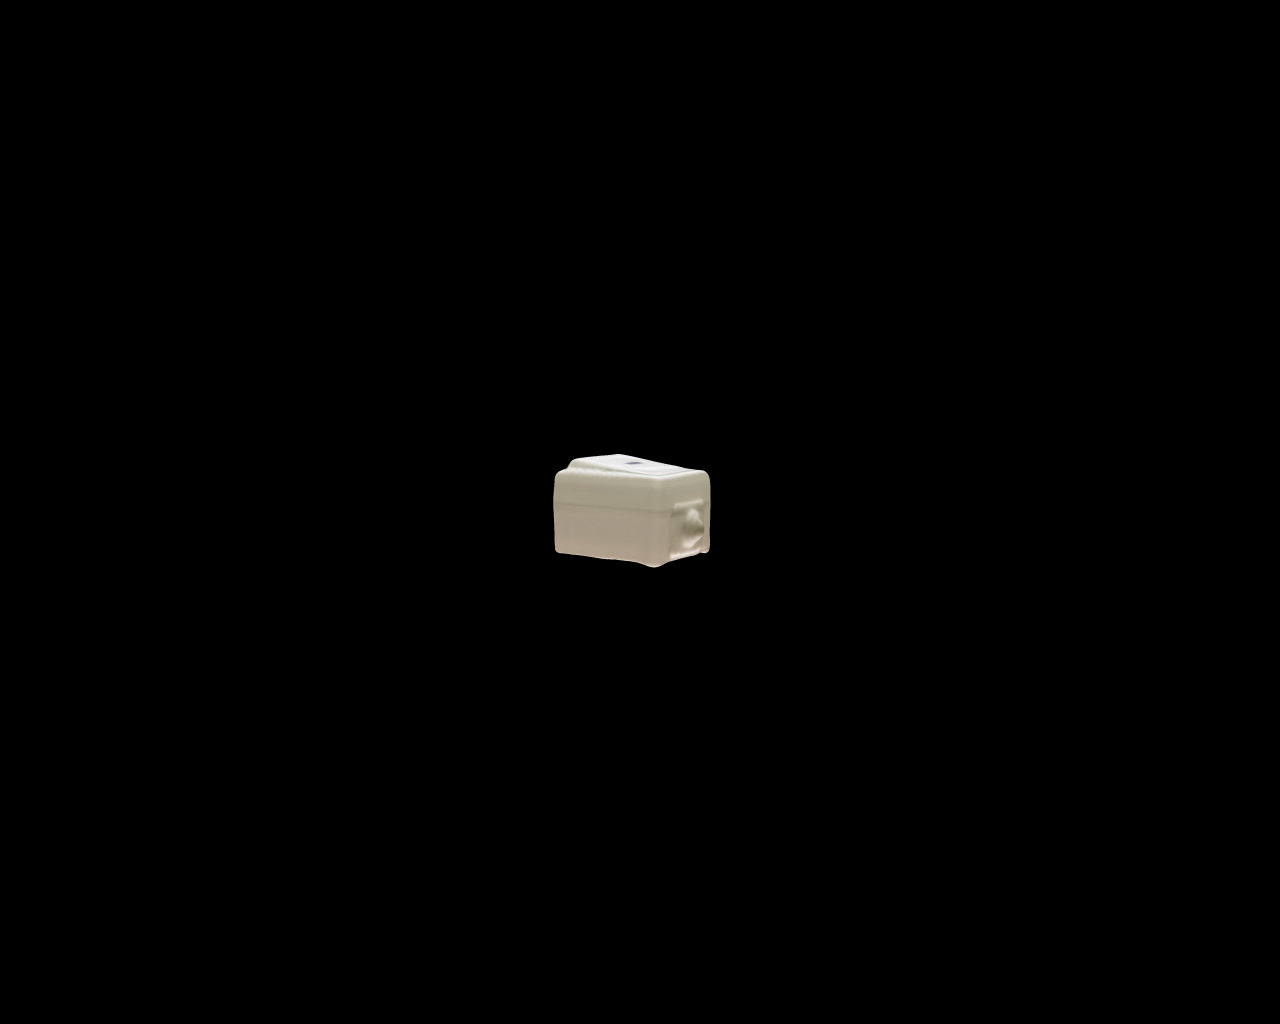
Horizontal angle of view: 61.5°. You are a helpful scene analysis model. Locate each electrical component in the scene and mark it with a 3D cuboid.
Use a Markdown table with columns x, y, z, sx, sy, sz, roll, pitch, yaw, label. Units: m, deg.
| x | y | z | sx | sy | sz | roll | pitch | yaw | label |
| --- | --- | --- | --- | --- | --- | --- | --- | --- | --- |
| 0.001 | -0.003 | 0.650 | 0.096 | 0.061 | 0.062 | 6 | 9 | 36 | electrical component |
